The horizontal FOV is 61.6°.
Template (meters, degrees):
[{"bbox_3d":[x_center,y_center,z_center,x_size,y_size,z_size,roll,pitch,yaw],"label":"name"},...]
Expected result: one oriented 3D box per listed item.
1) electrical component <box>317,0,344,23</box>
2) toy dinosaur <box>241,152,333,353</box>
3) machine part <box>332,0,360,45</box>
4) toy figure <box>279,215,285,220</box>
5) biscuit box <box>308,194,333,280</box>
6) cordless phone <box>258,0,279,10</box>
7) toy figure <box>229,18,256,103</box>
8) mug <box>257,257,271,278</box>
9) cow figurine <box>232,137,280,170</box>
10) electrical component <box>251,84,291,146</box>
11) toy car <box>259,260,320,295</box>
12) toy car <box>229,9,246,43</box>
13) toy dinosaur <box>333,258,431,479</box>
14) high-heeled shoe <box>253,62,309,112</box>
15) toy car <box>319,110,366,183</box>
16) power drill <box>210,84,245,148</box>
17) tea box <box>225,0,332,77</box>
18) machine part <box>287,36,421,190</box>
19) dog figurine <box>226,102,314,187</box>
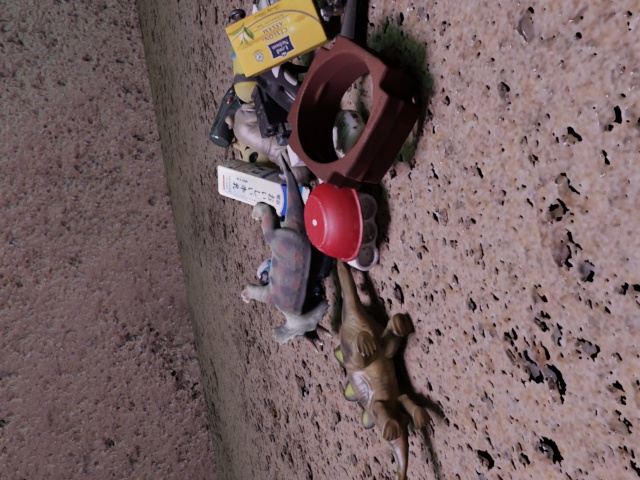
[{"bbox_3d":[0.012,-0.433,0.939,0.078,0.045,0.102,43,-152,-76],"label":"electrical component"},{"bbox_3d":[-0.051,0.046,1.062,0.192,0.131,0.404,24,121,38],"label":"toy dinosaur"},{"bbox_3d":[0.052,-0.354,0.909,0.084,0.039,0.138,-118,28,-47],"label":"machine part"},{"bbox_3d":[-0.123,-0.071,1.385,0.064,0.057,0.155,-39,53,19],"label":"toy figure"},{"bbox_3d":[-0.002,-0.003,1.129,0.063,0.059,0.202,-123,32,-41],"label":"biscuit box"},{"bbox_3d":[-0.044,-0.466,1.032,0.184,0.089,0.146,-50,53,55],"label":"cordless phone"},{"bbox_3d":[-0.157,-0.392,1.183,0.082,0.089,0.180,-167,63,-74],"label":"toy figure"},{"bbox_3d":[-0.106,0.113,1.382,0.107,0.081,0.109,52,140,33],"label":"mug"},{"bbox_3d":[-0.167,-0.216,1.392,0.195,0.085,0.127,-156,54,-65],"label":"cow figurine"},{"bbox_3d":[-0.074,-0.263,1.129,0.058,0.115,0.134,129,129,-62],"label":"electrical component"},{"bbox_3d":[-0.064,0.077,1.252,0.162,0.109,0.102,27,105,51],"label":"toy car"},{"bbox_3d":[-0.200,-0.494,1.347,0.202,0.053,0.089,114,149,-83],"label":"toy car"},{"bbox_3d":[0.085,0.203,0.963,0.198,0.105,0.471,125,138,-63],"label":"toy dinosaur"},{"bbox_3d":[-0.073,-0.261,1.045,0.086,0.145,0.249,81,-172,-62],"label":"high-heeled shoe"},{"bbox_3d":[0.040,-0.145,0.988,0.201,0.056,0.074,109,144,-46],"label":"toy car"},{"bbox_3d":[-0.200,-0.356,1.370,0.207,0.086,0.232,-4,60,53],"label":"power drill"},{"bbox_3d":[-0.075,-0.379,0.993,0.098,0.170,0.068,65,-165,-12],"label":"tea box"},{"bbox_3d":[0.048,-0.196,0.841,0.201,0.087,0.201,49,119,41],"label":"machine part"},{"bbox_3d":[-0.109,-0.200,1.171,0.121,0.172,0.191,100,159,-59],"label":"dog figurine"}]
